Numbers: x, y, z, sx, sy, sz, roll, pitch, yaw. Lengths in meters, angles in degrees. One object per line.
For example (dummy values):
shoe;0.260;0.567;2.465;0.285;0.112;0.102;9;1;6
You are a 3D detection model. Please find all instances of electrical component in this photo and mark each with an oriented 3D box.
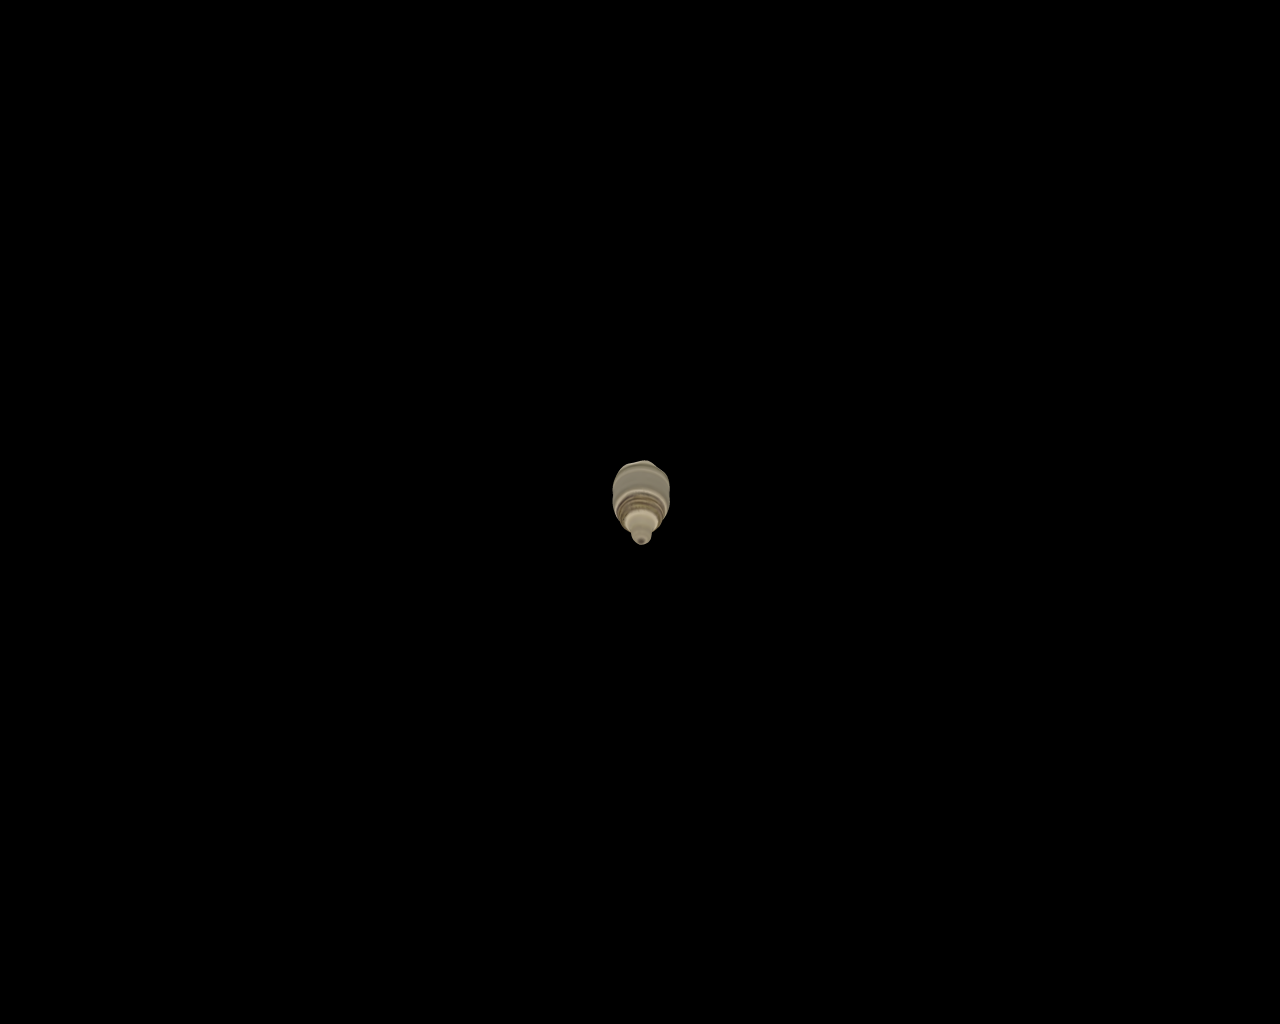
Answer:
electrical component;0.001;-0.003;0.650;0.035;0.035;0.061;0;41;0
